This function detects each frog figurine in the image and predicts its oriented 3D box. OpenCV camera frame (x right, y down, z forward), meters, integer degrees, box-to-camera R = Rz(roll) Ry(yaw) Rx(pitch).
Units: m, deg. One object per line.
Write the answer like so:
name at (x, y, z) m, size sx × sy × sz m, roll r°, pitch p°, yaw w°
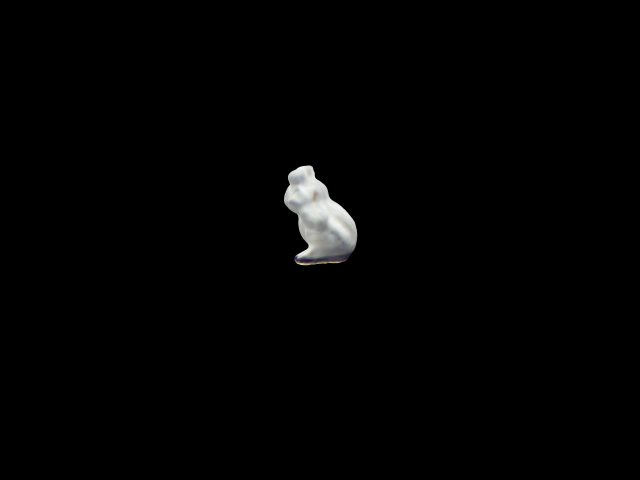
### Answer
frog figurine at (0.003, -0.043, 0.850) m, size 0.122 × 0.159 × 0.138 m, roll 2°, pitch 5°, yaw 24°
